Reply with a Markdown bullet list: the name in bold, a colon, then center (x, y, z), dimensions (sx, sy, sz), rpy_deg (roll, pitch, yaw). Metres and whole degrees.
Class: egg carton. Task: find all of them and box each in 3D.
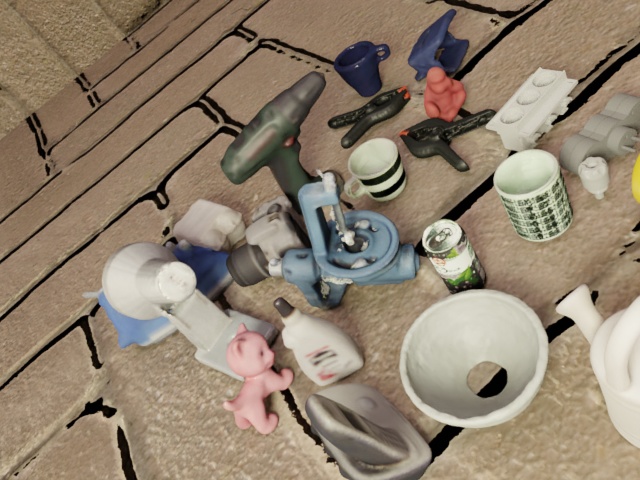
- **egg carton**: center (-0.214, -0.020, 1.100), dimensions (0.149, 0.070, 0.107), rpy_deg (16, 63, 44)

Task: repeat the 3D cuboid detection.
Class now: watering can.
- **watering can**: center (0.288, 0.105, 0.509), dimensions (0.172, 0.195, 0.101), rpy_deg (14, 62, 44)

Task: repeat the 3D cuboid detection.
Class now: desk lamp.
- **desk lamp**: center (-0.203, 0.096, 0.868), dimensions (0.202, 0.214, 0.118), rpy_deg (10, 59, 42)

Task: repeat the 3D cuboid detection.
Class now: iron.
- **iron**: center (-0.274, 0.070, 1.002), dimensions (0.258, 0.142, 0.118), rpy_deg (-35, 40, 3)

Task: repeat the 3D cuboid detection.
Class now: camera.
- **camera**: center (-0.093, 0.006, 0.961), dimensions (0.136, 0.101, 0.143), rpy_deg (-30, 40, 10)

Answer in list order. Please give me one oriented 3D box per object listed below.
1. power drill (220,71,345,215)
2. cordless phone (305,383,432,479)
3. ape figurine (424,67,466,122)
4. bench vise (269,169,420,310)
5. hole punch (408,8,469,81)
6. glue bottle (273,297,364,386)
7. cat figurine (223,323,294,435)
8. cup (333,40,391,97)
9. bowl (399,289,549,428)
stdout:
- **power drill**: center (-0.046, -0.150, 0.991), dimensions (0.229, 0.209, 0.075), rpy_deg (-35, 40, 3)
- **cordless phone**: center (0.029, 0.193, 0.624), dimensions (0.094, 0.186, 0.147), rpy_deg (-44, 40, -8)
- **ape figurine**: center (0.210, -0.258, 0.995), dimensions (0.077, 0.092, 0.076), rpy_deg (-26, 41, 14)
- **bench vise**: center (0.009, 0.011, 0.786), dimensions (0.207, 0.220, 0.121), rpy_deg (-28, 40, 11)
- **hole punch**: center (0.219, -0.376, 1.103), dimensions (0.100, 0.091, 0.109), rpy_deg (2, 53, 38)
- **glue bottle**: center (-0.012, 0.124, 0.729), dimensions (0.078, 0.174, 0.037), rpy_deg (-31, 40, 8)
- **cat figurine**: center (-0.097, 0.182, 0.782), dimensions (0.067, 0.118, 0.128), rpy_deg (-6, 49, 32)
- **cup**: center (0.099, -0.343, 1.158), dimensions (0.117, 0.095, 0.091), rpy_deg (-13, 45, 27)
- **bowl**: center (0.179, 0.143, 0.647), dimensions (0.167, 0.075, 0.167), rpy_deg (-20, 43, 20)
